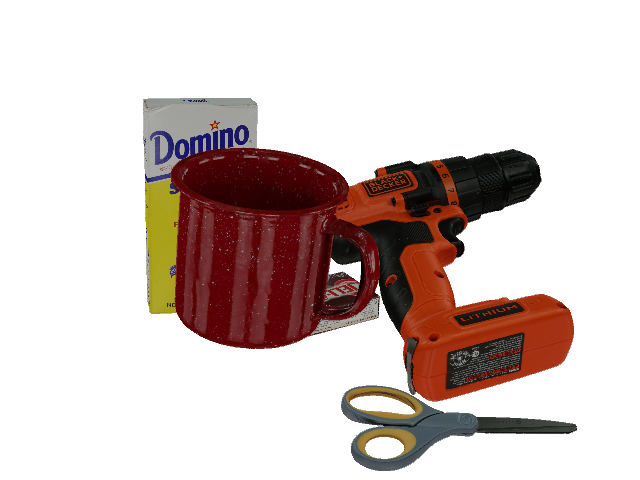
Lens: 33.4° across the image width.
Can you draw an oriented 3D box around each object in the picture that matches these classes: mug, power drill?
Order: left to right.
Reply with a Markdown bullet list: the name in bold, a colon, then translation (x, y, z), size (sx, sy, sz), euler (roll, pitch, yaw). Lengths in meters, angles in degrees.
- **mug**: translation (-0.024, 0.007, 0.564), size (0.117, 0.081, 0.093), euler (15, 25, 17)
- **power drill**: translation (0.094, 0.013, 0.720), size (0.184, 0.057, 0.188), euler (-16, 41, -10)

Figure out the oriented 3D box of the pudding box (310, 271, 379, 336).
- **pudding box**: translation (0.008, 0.082, 1.403), size (0.113, 0.039, 0.090), euler (-14, 26, -28)

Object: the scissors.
- **scissors**: translation (0.112, 0.168, 0.902), size (0.202, 0.016, 0.096), euler (12, 40, 10)

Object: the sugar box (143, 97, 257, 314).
- **sugar box**: translation (-0.100, -0.029, 0.891), size (0.093, 0.176, 0.048), euler (-3, 16, -12)
